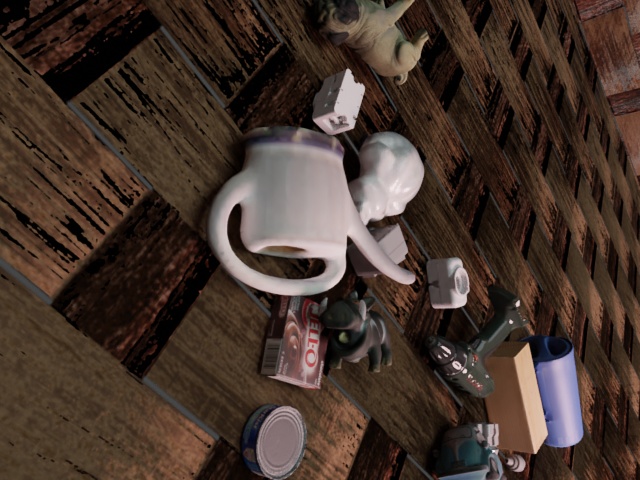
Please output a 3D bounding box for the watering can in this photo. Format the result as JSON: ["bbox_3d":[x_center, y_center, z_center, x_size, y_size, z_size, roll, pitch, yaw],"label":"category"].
[{"bbox_3d":[0.002,-0.036,0.714,0.347,0.103,0.226,6,77,-38],"label":"watering can"}]

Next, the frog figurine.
[{"bbox_3d":[0.100,-0.096,0.837,0.163,0.122,0.134,-60,145,-49],"label":"frog figurine"}]
